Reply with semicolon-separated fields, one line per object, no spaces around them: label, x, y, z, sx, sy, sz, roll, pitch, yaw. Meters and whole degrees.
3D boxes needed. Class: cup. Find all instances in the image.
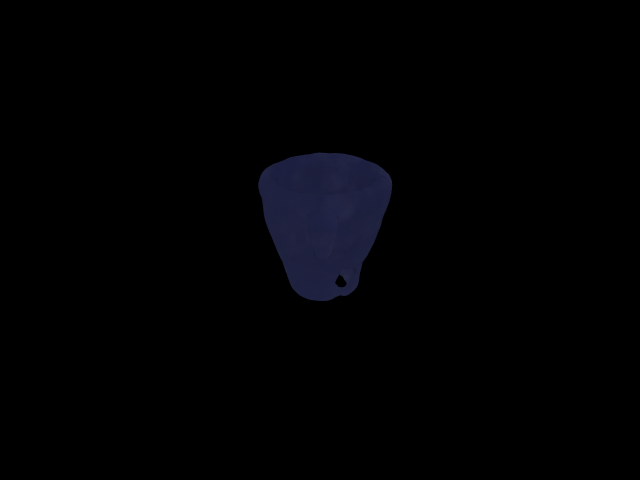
cup;0.004;0.001;0.400;0.091;0.095;0.117;0;28;0
